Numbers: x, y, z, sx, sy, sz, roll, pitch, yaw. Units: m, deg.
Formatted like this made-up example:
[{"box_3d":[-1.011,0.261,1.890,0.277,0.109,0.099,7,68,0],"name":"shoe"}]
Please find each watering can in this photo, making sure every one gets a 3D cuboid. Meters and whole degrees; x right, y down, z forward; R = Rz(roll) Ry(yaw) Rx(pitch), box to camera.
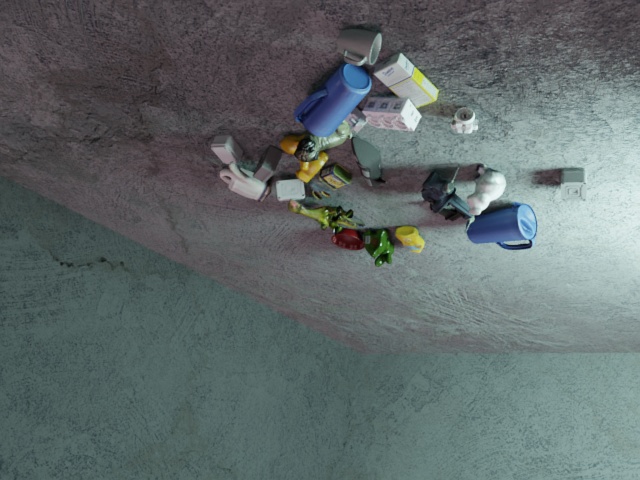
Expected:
[{"box_3d":[-0.301,-0.240,2.112,0.223,0.105,0.346,22,172,-13],"name":"watering can"}]

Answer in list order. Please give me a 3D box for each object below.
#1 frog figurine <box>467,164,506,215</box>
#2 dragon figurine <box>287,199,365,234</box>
[{"box_3d":[0.564,-0.158,1.745,0.122,0.162,0.135,15,154,-3],"name":"frog figurine"},{"box_3d":[0.007,-0.112,2.228,0.244,0.122,0.408,20,-177,34],"name":"dragon figurine"}]
